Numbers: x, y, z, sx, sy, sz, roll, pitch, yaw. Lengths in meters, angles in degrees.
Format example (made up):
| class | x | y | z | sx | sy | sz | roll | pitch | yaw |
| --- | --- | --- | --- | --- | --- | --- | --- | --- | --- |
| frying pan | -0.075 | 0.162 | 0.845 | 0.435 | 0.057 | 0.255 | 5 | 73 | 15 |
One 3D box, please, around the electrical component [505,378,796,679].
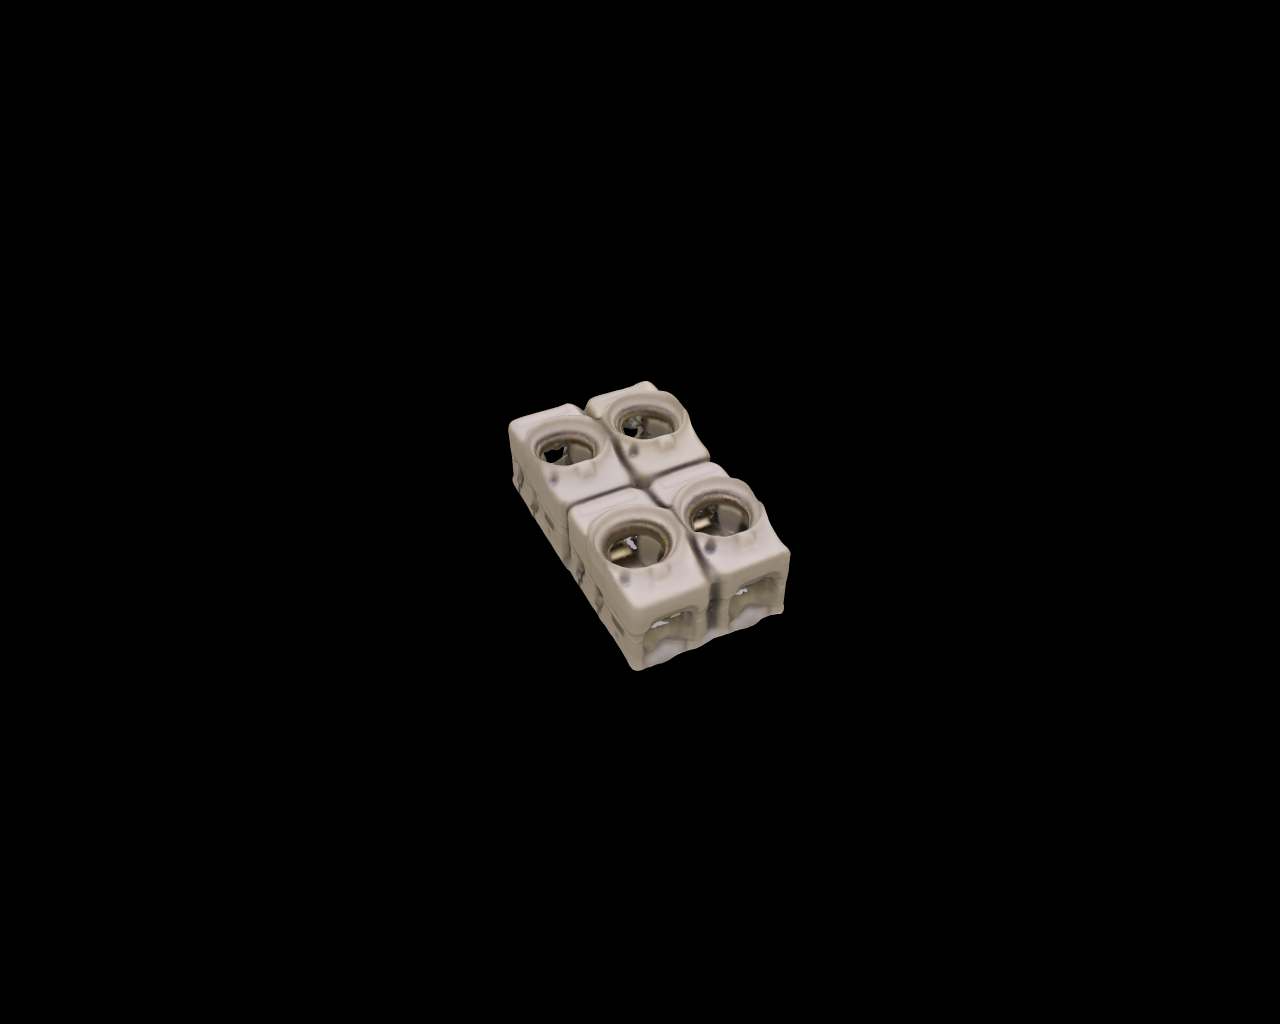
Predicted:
| class | x | y | z | sx | sy | sz | roll | pitch | yaw |
| --- | --- | --- | --- | --- | --- | --- | --- | --- | --- |
| electrical component | 0.001 | -0.003 | 0.650 | 0.105 | 0.060 | 0.186 | -19 | 46 | -19 |
